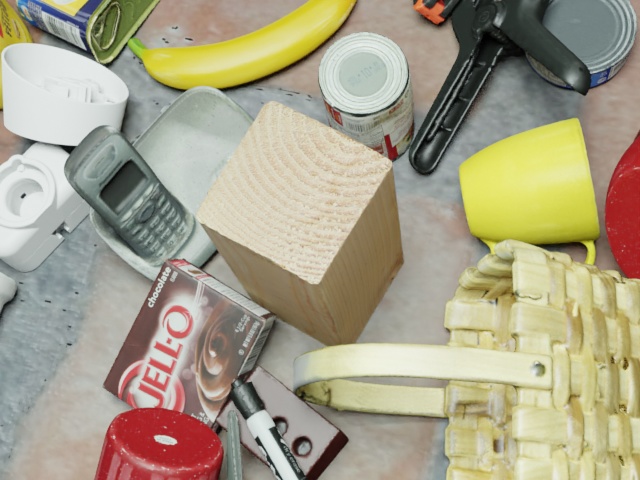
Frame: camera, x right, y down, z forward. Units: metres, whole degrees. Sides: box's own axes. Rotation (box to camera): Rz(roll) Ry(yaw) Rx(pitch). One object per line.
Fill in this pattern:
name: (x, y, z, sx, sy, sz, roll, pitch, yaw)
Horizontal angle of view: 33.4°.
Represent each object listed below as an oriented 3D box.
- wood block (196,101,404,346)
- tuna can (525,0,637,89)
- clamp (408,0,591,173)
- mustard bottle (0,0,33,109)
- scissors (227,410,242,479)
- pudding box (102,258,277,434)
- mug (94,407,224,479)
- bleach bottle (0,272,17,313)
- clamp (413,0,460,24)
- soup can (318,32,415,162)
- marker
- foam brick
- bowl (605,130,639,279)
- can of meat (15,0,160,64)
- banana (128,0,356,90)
wood block: (-0.005, 0.000, 0.727, 0.090, 0.206, 0.090, 28, 78, 14)
tuna can: (0.204, -0.163, 0.843, 0.086, 0.033, 0.086, -2, 73, 6)
clamp: (0.144, -0.161, 0.811, 0.165, 0.036, 0.210, -17, 52, 48)
mustard bottle: (-0.279, -0.182, 0.824, 0.058, 0.191, 0.096, -16, 72, 1)
scissors: (-0.045, 0.224, 0.713, 0.016, 0.096, 0.202, 2, 95, -35)
pudding box: (-0.095, 0.083, 0.784, 0.090, 0.039, 0.113, 30, 98, 14)
mug: (-0.120, 0.164, 0.742, 0.117, 0.093, 0.081, 40, 119, 49)
bleach bottle: (-0.319, 0.133, 0.801, 0.102, 0.068, 0.251, 14, 77, 11)
clamp: (0.121, -0.260, 0.855, 0.039, 0.120, 0.171, 19, 77, -29)
soup can: (0.036, -0.105, 0.809, 0.068, 0.102, 0.068, -2, 73, 7)
marker: (-0.028, 0.148, 0.728, 0.020, 0.020, 0.121, -31, 73, -3)
foam brick: (-0.027, 0.138, 0.769, 0.078, 0.051, 0.053, 36, 80, 15)
bowl: (0.244, -0.011, 0.720, 0.055, 0.162, 0.162, -16, 70, -26)
can of meat: (-0.191, -0.209, 0.890, 0.084, 0.057, 0.102, 27, 71, 16)
banana: (-0.061, -0.161, 0.873, 0.198, 0.037, 0.069, -12, 73, 3)
